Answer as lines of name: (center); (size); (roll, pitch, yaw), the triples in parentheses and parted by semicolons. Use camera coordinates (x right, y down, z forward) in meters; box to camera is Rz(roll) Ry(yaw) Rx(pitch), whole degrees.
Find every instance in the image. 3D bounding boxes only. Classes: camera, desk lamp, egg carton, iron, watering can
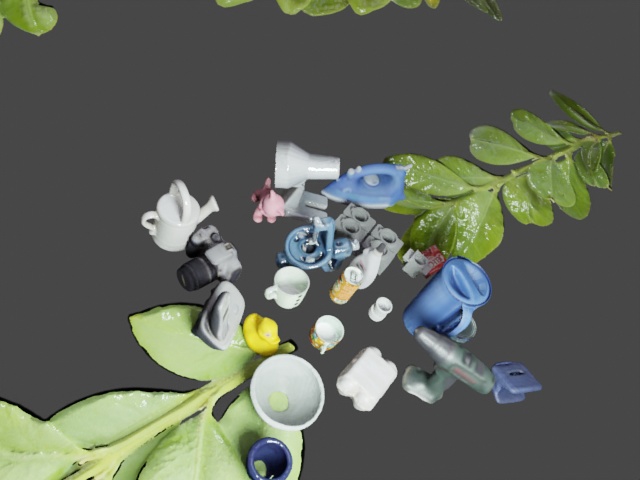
camera: (-0.271, 0.048, 1.342); (0.137, 0.100, 0.143); (-30, 73, -36)
desk lamp: (-0.044, -0.157, 1.510); (0.203, 0.213, 0.118); (12, 54, -16)
egg carton: (0.110, 0.323, 1.343); (0.107, 0.069, 0.150); (41, 51, 7)
iron: (0.140, -0.174, 1.651); (0.259, 0.141, 0.118); (-3, 59, -26)
watering can: (-0.325, -0.068, 1.337); (0.101, 0.194, 0.173); (46, 52, 11)

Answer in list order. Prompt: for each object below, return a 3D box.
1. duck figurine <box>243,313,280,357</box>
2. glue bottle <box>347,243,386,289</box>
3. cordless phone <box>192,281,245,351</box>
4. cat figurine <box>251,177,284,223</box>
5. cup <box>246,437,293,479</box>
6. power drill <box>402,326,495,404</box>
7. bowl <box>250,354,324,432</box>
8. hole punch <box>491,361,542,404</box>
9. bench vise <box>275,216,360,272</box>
duck figurine: (-0.127, 0.206, 1.307); (0.078, 0.086, 0.104); (-24, 70, -34)
glue bottle: (0.127, 0.055, 1.467); (0.037, 0.173, 0.078); (-19, 67, -33)
cordless phone: (-0.206, 0.144, 1.250); (0.094, 0.185, 0.147); (23, 51, -8)
cat figurine: (-0.131, -0.103, 1.496); (0.067, 0.117, 0.127); (3, 57, -22)
cup: (-0.110, 0.462, 1.134); (0.092, 0.095, 0.117); (11, 54, -17)
power drill: (0.280, 0.302, 1.343); (0.230, 0.208, 0.076); (28, 51, -4)
bowl: (-0.079, 0.339, 1.245); (0.168, 0.074, 0.167); (12, 54, -16)
hole punch: (0.496, 0.360, 1.476); (0.109, 0.091, 0.101); (-1, 58, -24)
bench vise: (0.007, -0.004, 1.424); (0.208, 0.219, 0.121); (-22, 69, -34)
